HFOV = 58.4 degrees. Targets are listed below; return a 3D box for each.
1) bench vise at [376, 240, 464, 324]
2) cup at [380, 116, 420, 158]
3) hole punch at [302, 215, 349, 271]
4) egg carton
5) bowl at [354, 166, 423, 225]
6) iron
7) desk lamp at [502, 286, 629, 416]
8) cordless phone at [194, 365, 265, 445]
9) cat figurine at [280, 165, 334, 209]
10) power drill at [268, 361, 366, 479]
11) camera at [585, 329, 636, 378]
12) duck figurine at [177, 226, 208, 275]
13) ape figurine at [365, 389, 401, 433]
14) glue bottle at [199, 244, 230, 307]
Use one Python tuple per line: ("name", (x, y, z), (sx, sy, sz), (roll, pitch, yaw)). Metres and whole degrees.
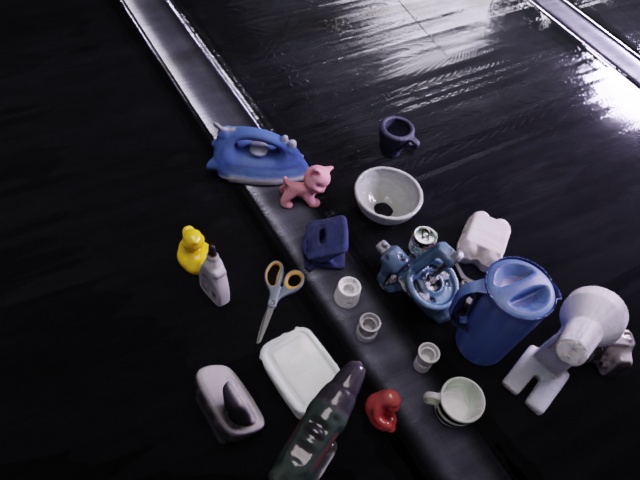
("bench vise", (0.202, 0.064, 1.178), (0.207, 0.220, 0.121), (23, 54, 9))
("cup", (0.203, -0.254, 1.488), (0.117, 0.095, 0.092), (37, 58, 18))
("hole punch", (0.012, 0.005, 1.273), (0.101, 0.091, 0.108), (3, 54, -6))
("egg carton", (0.383, 0.001, 1.344), (0.107, 0.069, 0.150), (23, 54, 9))
("bowl", (0.159, -0.093, 1.377), (0.167, 0.075, 0.167), (4, 54, -5))
("iron", (-0.140, -0.218, 1.382), (0.258, 0.141, 0.118), (6, 53, -4))
("desk lamp", (0.483, 0.211, 1.115), (0.117, 0.213, 0.204), (39, 58, 19))
("cordless phone", (-0.161, 0.265, 0.998), (0.094, 0.185, 0.147), (-30, 63, -26))
("cat figurine", (-0.030, -0.136, 1.353), (0.128, 0.118, 0.067), (-4, 55, -11))
("power drill", (-0.005, 0.328, 0.960), (0.075, 0.208, 0.230), (29, 55, 13))
("camera", (0.572, 0.205, 1.204), (0.137, 0.101, 0.143), (3, 54, -6))
("duck figurine", (-0.268, 0.017, 1.226), (0.078, 0.086, 0.104), (-19, 59, -20))
("ape figurine", (0.125, 0.309, 1.067), (0.076, 0.092, 0.078), (37, 57, 18))
("glue bottle", (-0.212, 0.062, 1.146), (0.037, 0.173, 0.078), (-32, 64, -27))
